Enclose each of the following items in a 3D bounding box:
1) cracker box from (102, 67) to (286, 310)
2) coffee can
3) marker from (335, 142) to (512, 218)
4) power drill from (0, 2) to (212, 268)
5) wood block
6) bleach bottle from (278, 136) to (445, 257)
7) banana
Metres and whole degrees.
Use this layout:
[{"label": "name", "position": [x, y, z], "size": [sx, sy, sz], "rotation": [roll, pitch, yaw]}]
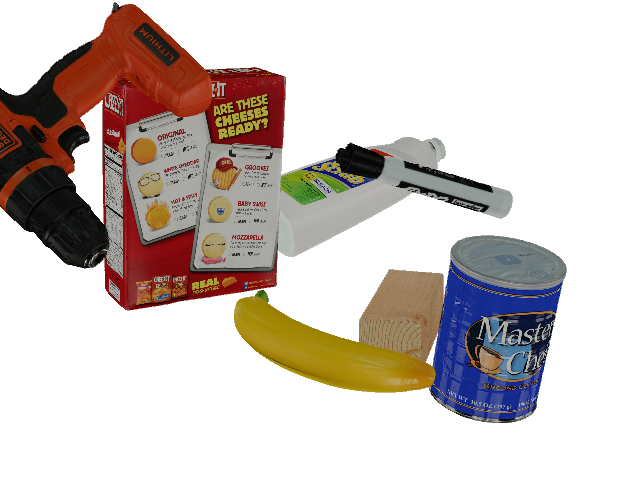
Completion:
[{"label": "cracker box", "position": [-0.122, -0.053, 1.019], "size": [0.163, 0.214, 0.072], "rotation": [-8, 21, -31]}, {"label": "coffee can", "position": [0.159, 0.079, 0.971], "size": [0.103, 0.140, 0.103], "rotation": [6, 23, -3]}, {"label": "marker", "position": [0.065, -0.038, 0.671], "size": [0.121, 0.020, 0.020], "rotation": [15, -5, -20]}, {"label": "power drill", "position": [-0.175, -0.087, 0.814], "size": [0.187, 0.184, 0.057], "rotation": [-39, -14, -27]}, {"label": "wood block", "position": [0.125, 0.122, 1.604], "size": [0.091, 0.090, 0.206], "rotation": [5, 20, 14]}, {"label": "bleach bottle", "position": [0.039, -0.068, 1.252], "size": [0.250, 0.068, 0.103], "rotation": [-26, 44, -28]}, {"label": "banana", "position": [-0.006, 0.077, 0.821], "size": [0.069, 0.037, 0.198], "rotation": [-29, 37, -36]}]
